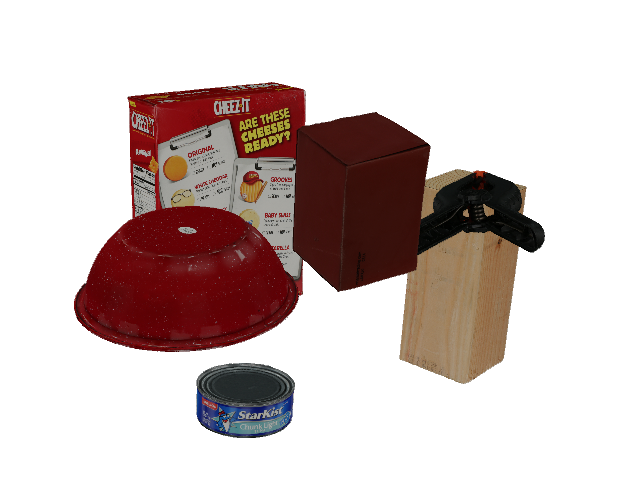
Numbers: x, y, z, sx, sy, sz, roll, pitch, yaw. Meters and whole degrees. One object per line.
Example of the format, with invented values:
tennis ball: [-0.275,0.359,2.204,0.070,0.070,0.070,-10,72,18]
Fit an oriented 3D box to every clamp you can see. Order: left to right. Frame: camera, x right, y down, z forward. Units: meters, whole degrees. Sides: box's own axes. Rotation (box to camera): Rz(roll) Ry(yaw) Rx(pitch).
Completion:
clamp: [0.145,-0.024,0.932,0.120,0.039,0.171,6,25,20]

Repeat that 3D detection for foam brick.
foam brick: [0.020,-0.021,0.569,0.052,0.078,0.051,-14,36,-27]

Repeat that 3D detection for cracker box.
cracker box: [-0.099,-0.039,1.041,0.163,0.214,0.072,-11,20,-33]

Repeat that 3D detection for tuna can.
tuna can: [-0.066,0.139,0.930,0.086,0.034,0.086,3,17,-1]

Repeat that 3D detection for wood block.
wood block: [0.155,0.037,1.168,0.090,0.206,0.090,18,24,35]

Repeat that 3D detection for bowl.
bowl: [-0.096,0.017,0.761,0.162,0.055,0.162,0,24,0]
